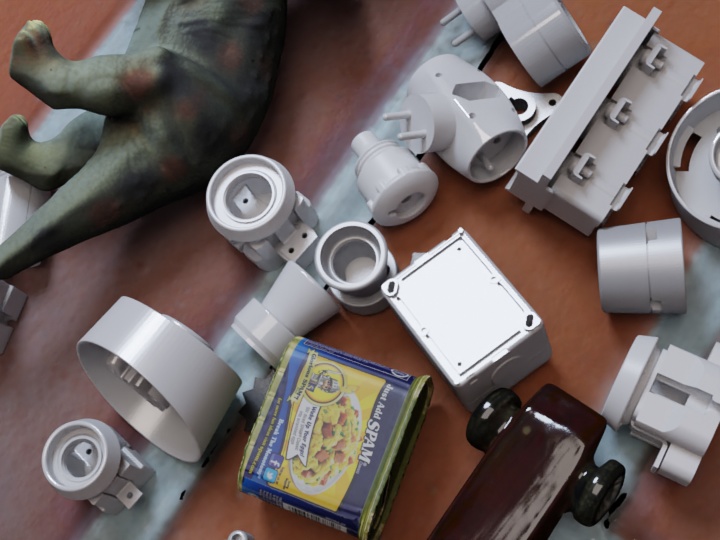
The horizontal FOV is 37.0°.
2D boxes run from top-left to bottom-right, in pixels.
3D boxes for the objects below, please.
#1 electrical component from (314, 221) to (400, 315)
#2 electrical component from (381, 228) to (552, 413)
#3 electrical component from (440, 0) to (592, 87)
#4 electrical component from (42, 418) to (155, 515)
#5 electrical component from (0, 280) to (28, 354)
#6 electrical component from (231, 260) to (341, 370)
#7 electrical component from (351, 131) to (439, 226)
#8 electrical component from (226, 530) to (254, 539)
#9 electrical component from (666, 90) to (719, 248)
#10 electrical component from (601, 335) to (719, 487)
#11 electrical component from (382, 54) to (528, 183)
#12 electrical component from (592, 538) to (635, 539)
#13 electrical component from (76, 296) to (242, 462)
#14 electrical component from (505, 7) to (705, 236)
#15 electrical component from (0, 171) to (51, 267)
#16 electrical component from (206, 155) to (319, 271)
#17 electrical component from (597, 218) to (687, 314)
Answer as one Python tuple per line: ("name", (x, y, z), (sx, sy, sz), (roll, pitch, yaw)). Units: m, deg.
("electrical component", (0.000, 0.000, 0.660), (0.045, 0.055, 0.045), (-4, 70, 11))
("electrical component", (0.061, 0.027, 0.637), (0.062, 0.061, 0.096), (-36, 60, -2))
("electrical component", (0.087, -0.176, 0.705), (0.074, 0.052, 0.138), (-33, 66, 19))
("electrical component", (-0.161, 0.118, 0.654), (0.066, 0.055, 0.048), (39, 83, 22))
("electrical component", (-0.257, 0.023, 0.709), (0.048, 0.055, 0.066), (15, 75, 17))
("electrical component", (-0.046, 0.028, 0.666), (0.045, 0.045, 0.055), (42, 84, 22))
("electrical component", (0.017, -0.062, 0.685), (0.048, 0.048, 0.062), (-34, 60, -1))
("electrical component", (-0.070, 0.180, 0.611), (0.048, 0.055, 0.066), (-14, 68, 8))
("electrical component", (0.233, -0.060, 0.637), (0.099, 0.064, 0.099), (-7, 74, 24))
("electrical component", (0.170, 0.071, 0.595), (0.057, 0.058, 0.078), (25, 78, 17))
("electrical component", (0.052, -0.093, 0.670), (0.079, 0.043, 0.077), (-12, 52, -31))
("electrical component", (0.140, 0.178, 0.570), (0.055, 0.048, 0.066), (26, 78, 28))
("electrical component", (-0.122, 0.064, 0.644), (0.099, 0.099, 0.064), (29, 73, 20))
("electrical component", (0.149, -0.086, 0.648), (0.063, 0.078, 0.121), (33, 80, 6))
("electrical component", (-0.235, -0.046, 0.736), (0.043, 0.043, 0.081), (-2, 70, 12))
("electrical component", (-0.064, -0.038, 0.687), (0.078, 0.057, 0.058), (39, 83, 22))
("electrical component", (0.163, -0.001, 0.624), (0.047, 0.055, 0.055), (-4, 70, 16))
